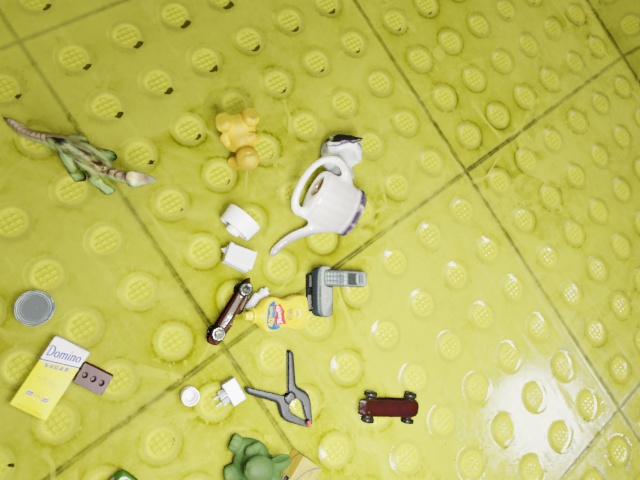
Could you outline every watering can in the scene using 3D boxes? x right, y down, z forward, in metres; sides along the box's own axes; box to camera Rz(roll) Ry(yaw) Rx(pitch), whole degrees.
[{"bbox_3d":[0.005,-0.077,1.529,0.223,0.105,0.347,26,93,-24],"label":"watering can"}]

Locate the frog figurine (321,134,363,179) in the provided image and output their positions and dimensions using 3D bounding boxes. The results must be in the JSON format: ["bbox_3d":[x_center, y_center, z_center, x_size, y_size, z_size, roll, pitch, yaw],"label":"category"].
[{"bbox_3d":[0.068,-0.244,1.602,0.138,0.124,0.156,-20,123,-30],"label":"frog figurine"}]

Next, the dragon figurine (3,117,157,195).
[{"bbox_3d":[-0.606,-0.222,1.275,0.408,0.241,0.123,25,79,-15],"label":"dragon figurine"}]
